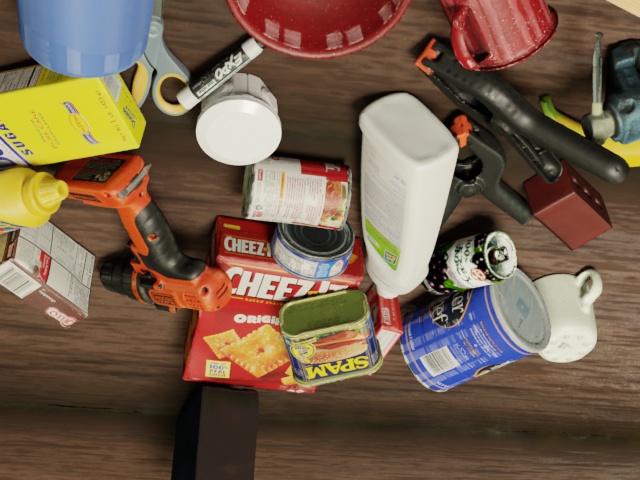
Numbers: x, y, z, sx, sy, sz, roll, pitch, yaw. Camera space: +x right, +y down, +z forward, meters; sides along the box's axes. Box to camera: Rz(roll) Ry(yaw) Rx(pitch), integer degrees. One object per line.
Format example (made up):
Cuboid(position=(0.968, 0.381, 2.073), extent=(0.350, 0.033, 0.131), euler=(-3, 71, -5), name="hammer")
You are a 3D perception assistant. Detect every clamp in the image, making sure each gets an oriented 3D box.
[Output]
Cuboid(position=(0.182, -0.113, 0.988), extent=(0.210, 0.165, 0.036), euler=(36, 86, -16), name="clamp")
Cuboid(position=(0.145, -0.057, 1.103), extent=(0.120, 0.039, 0.171), euler=(-20, 136, 10), name="clamp")

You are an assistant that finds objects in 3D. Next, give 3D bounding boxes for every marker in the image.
Cuboid(position=(-0.081, -0.163, 0.982), extent=(0.121, 0.020, 0.020), euler=(-35, 128, 18), name="marker")

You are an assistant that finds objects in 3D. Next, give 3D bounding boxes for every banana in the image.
Cuboid(position=(0.310, -0.103, 1.066), extent=(0.197, 0.037, 0.070), euler=(3, 136, -6), name="banana")

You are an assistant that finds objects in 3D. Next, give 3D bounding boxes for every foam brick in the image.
Cuboid(position=(0.260, -0.037, 1.121), extent=(0.051, 0.053, 0.078), euler=(-34, 130, 28), name="foam brick")

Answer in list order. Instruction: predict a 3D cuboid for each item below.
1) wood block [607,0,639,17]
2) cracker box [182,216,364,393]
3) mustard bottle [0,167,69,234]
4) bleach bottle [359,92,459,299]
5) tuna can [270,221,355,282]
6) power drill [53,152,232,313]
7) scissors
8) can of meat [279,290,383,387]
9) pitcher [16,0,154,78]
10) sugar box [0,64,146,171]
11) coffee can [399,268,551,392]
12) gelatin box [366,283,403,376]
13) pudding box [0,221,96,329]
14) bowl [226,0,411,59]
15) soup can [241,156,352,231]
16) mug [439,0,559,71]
Cuboid(position=(0.253, -0.252, 0.871), extent=(0.205, 0.090, 0.091), euler=(20, 132, -22), name="wood block")
Cuboid(position=(-0.058, 0.081, 1.210), extent=(0.164, 0.072, 0.214), euler=(9, 134, -13), name="cracker box")
Cuboid(position=(-0.320, -0.033, 1.040), extent=(0.192, 0.058, 0.096), euler=(-10, 168, 30), name="mustard bottle")
Cuboid(position=(0.078, -0.028, 1.100), extent=(0.068, 0.103, 0.251), euler=(-27, 149, -23), name="bleach bottle")
Cuboid(position=(-0.007, 0.001, 1.120), extent=(0.086, 0.086, 0.034), euler=(7, 133, -11), name="tuna can")
Cuboid(position=(-0.194, -0.005, 1.095), extent=(0.185, 0.057, 0.187), euler=(4, 138, 38), name="power drill")
Cuboid(position=(-0.136, -0.183, 0.972), extent=(0.096, 0.016, 0.202), euler=(18, 133, -23), name="scissors")
Cuboid(position=(0.011, 0.104, 1.149), extent=(0.102, 0.057, 0.084), euler=(-12, 133, 3), name="can of meat")
Cuboid(position=(-0.189, -0.253, 0.829), extent=(0.144, 0.149, 0.243), euler=(-6, 142, -19), name="pitcher")
Cuboid(position=(-0.263, -0.116, 0.999), extent=(0.176, 0.048, 0.093), euler=(-10, 136, 15), name="sugar box")
Cuboid(position=(0.174, 0.102, 1.209), extent=(0.102, 0.103, 0.141), euler=(33, 134, -32), name="coffee can")
Cuboid(position=(0.062, 0.102, 1.236), extent=(0.030, 0.073, 0.089), euler=(14, 133, -17), name="gelatin box")
Cuboid(position=(-0.291, 0.027, 1.126), extent=(0.039, 0.090, 0.113), euler=(-28, 130, 21), name="pudding box")
Cuboid(position=(-0.001, -0.233, 0.899), extent=(0.162, 0.055, 0.162), euler=(-2, 136, -2), name="bowl")
Cuboid(position=(-0.025, -0.049, 1.080), extent=(0.102, 0.068, 0.069), euler=(7, 135, -10), name="soup can")
Cuboid(position=(0.141, -0.197, 0.909), extent=(0.093, 0.117, 0.081), euler=(7, 142, 41), name="mug")
